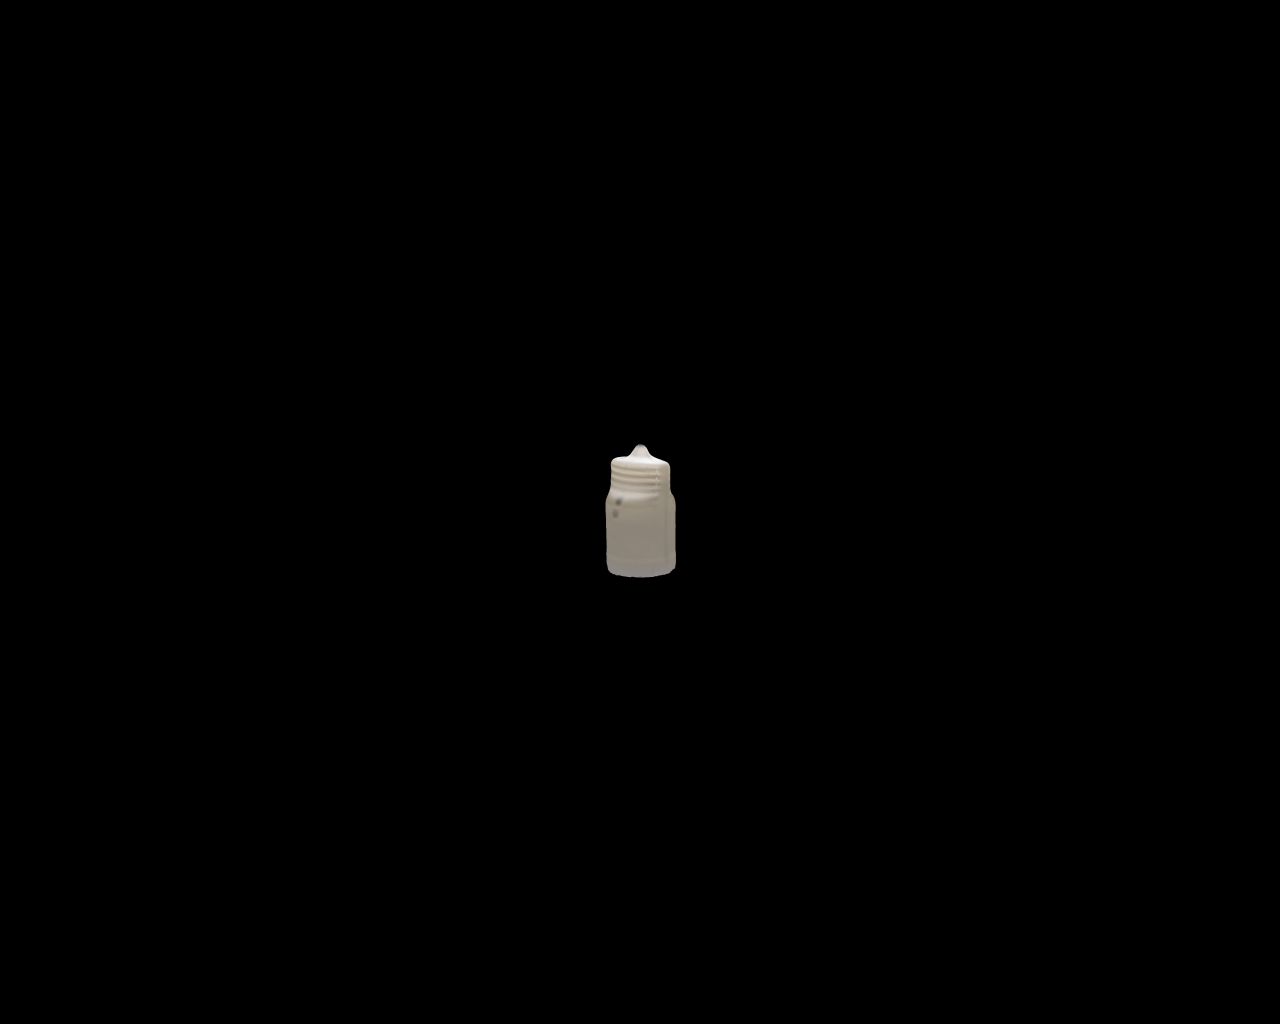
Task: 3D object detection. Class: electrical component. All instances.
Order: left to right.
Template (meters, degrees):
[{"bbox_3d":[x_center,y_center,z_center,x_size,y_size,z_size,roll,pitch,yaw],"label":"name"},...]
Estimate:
[{"bbox_3d":[0.001,-0.003,0.650,0.043,0.080,0.043,0,11,0],"label":"electrical component"}]
